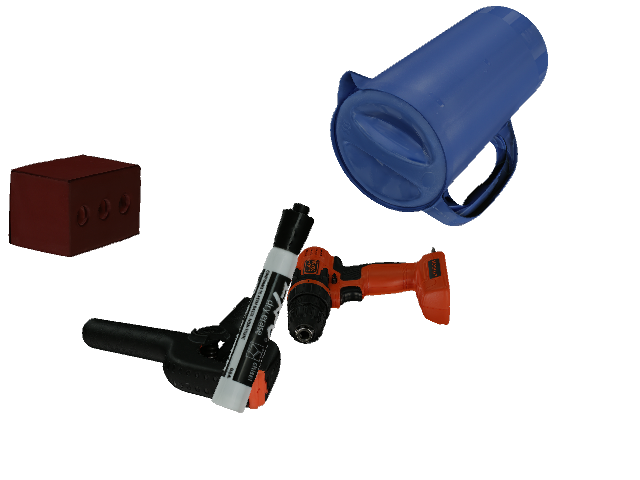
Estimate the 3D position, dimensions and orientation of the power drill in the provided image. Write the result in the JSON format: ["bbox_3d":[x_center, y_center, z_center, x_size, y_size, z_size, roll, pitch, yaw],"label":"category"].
[{"bbox_3d":[0.055,0.062,1.242,0.187,0.057,0.184,1,28,3],"label":"power drill"}]

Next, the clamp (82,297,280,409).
[{"bbox_3d":[-0.085,0.088,0.886,0.164,0.036,0.210,-10,16,-32],"label":"clamp"}]

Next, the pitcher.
[{"bbox_3d":[0.136,-0.134,1.079,0.145,0.149,0.242,21,44,31],"label":"pitcher"}]

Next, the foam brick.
[{"bbox_3d":[-0.167,-0.025,0.728,0.051,0.053,0.078,12,18,25],"label":"foam brick"}]

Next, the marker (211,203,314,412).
[{"bbox_3d":[-0.031,0.036,0.596,0.020,0.121,0.020,20,-8,3],"label":"marker"}]
